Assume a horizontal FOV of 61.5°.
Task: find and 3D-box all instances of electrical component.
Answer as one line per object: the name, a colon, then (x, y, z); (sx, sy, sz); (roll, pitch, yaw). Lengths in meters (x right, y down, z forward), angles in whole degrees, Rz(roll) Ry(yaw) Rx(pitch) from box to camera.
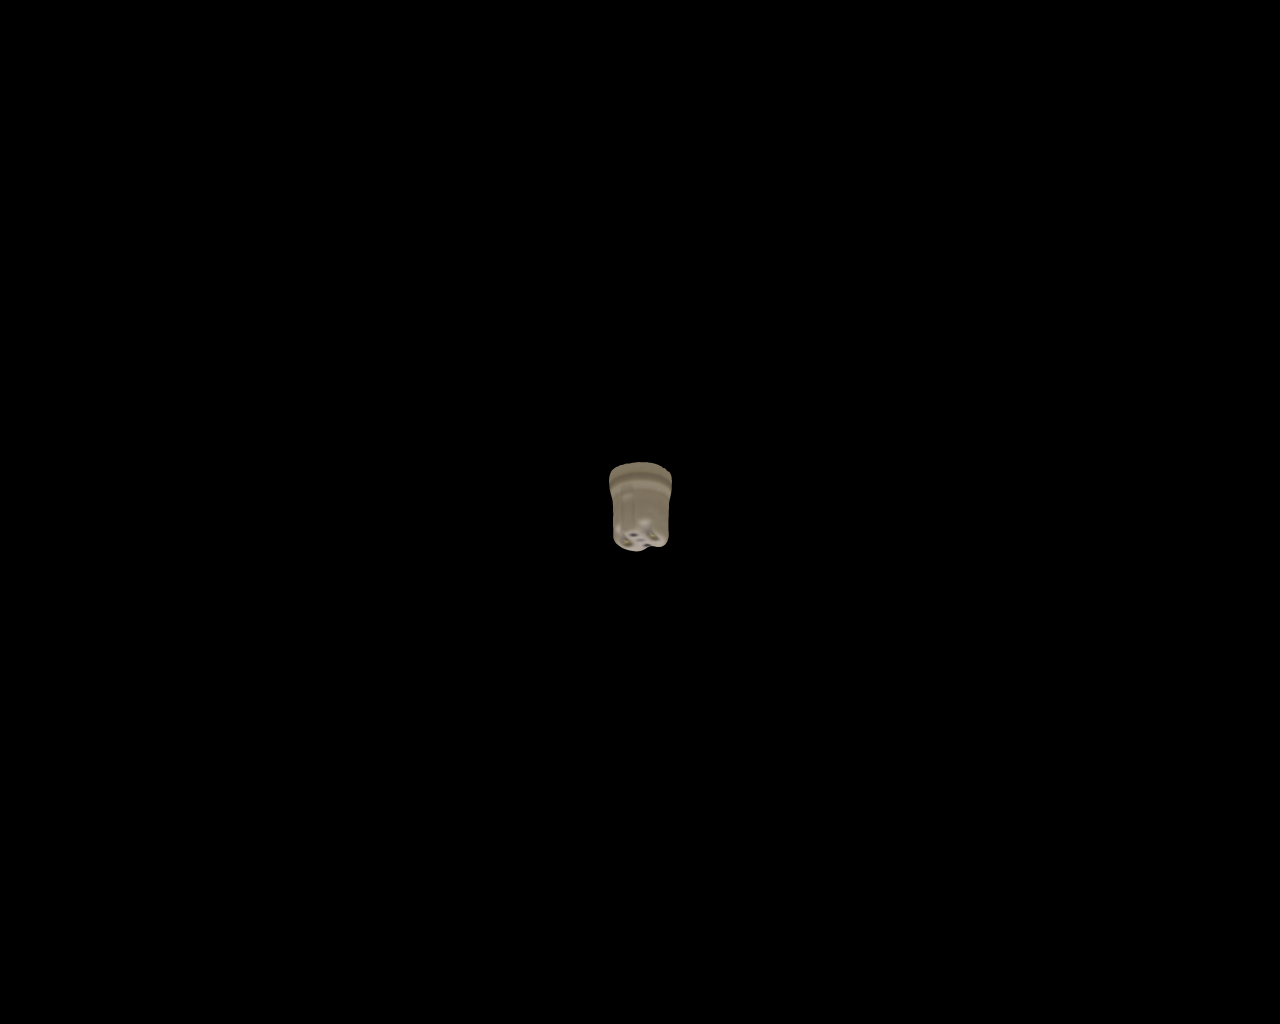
electrical component: (0.001, -0.003, 0.650); (0.040, 0.046, 0.040); (0, -25, 0)
